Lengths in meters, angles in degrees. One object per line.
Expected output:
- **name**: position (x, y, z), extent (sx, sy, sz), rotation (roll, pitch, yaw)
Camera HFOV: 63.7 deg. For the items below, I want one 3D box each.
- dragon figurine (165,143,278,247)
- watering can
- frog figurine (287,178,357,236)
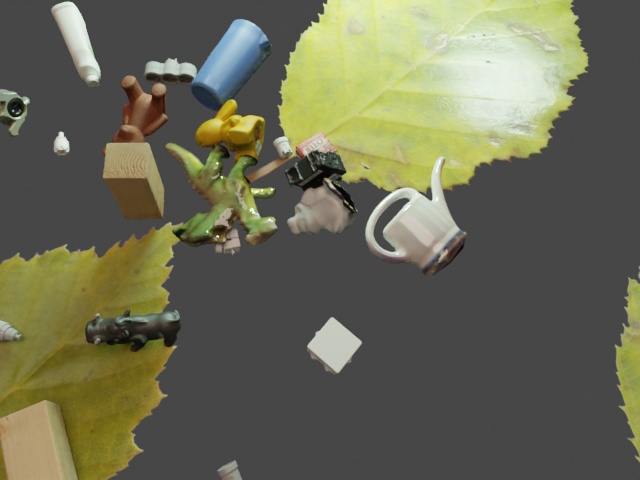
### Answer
- **dragon figurine**: position (-0.264, -0.097, 1.231), extent (0.412, 0.247, 0.119), rotation (18, -31, 21)
- **watering can**: position (0.271, -0.054, 1.284), extent (0.352, 0.226, 0.102), rotation (-42, -13, -22)
- **frog figurine**: position (0.004, -0.064, 1.274), extent (0.158, 0.136, 0.125), rotation (-42, 11, 18)
